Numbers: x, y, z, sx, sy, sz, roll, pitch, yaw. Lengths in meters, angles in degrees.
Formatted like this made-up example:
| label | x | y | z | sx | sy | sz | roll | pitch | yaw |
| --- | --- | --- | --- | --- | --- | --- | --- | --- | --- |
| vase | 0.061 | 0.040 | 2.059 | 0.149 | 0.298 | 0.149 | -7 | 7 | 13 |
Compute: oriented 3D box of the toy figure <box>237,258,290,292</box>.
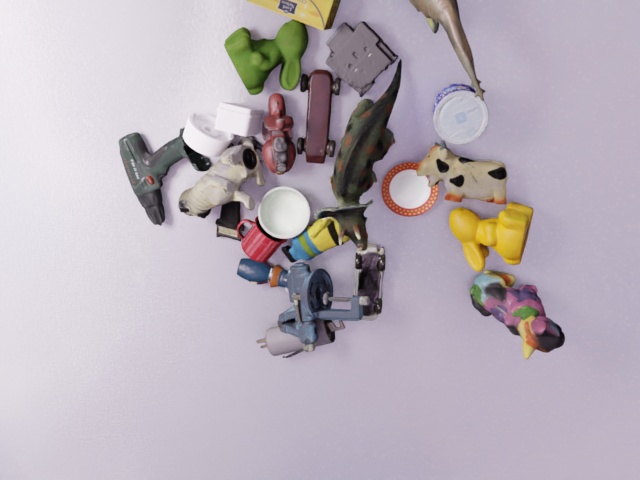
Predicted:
| label | x | y | z | sx | sy | sz | roll | pitch | yaw |
| --- | --- | --- | --- | --- | --- | --- | --- | --- | --- |
| toy figure | -0.131 | 0.085 | 1.353 | 0.154 | 0.058 | 0.064 | 15 | 120 | -1 |

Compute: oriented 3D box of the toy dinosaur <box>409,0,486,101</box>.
| label | x | y | z | sx | sy | sz | roll | pitch | yaw |
| --- | --- | --- | --- | --- | --- | --- | --- | --- | --- |
| toy dinosaur | 0.192 | -0.473 | 0.970 | 0.105 | 0.198 | 0.471 | -23 | 82 | 22 |

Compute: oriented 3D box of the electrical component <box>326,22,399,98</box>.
| label | x | y | z | sx | sy | sz | roll | pitch | yaw |
| --- | --- | --- | --- | --- | --- | --- | --- | --- | --- |
| electrical component | 0.079 | -0.385 | 1.122 | 0.134 | 0.058 | 0.115 | 41 | 111 | -7 |

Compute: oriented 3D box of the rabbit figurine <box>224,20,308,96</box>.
| label | x | y | z | sx | sy | sz | roll | pitch | yaw |
| --- | --- | --- | --- | --- | --- | --- | --- | --- | --- |
| rabbit figurine | -0.096 | -0.387 | 1.127 | 0.170 | 0.121 | 0.159 | -26 | 109 | 4 |

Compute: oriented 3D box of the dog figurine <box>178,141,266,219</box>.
| label | x | y | z | sx | sy | sz | roll | pitch | yaw |
| --- | --- | --- | --- | --- | --- | --- | --- | --- | --- |
| dog figurine | -0.238 | -0.140 | 1.241 | 0.191 | 0.172 | 0.121 | -3 | 142 | 34 |

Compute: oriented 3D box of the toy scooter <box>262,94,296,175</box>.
| label | x | y | z | sx | sy | sz | roll | pitch | yaw |
| --- | --- | --- | --- | --- | --- | --- | --- | --- | --- |
| toy scooter | -0.089 | -0.223 | 1.174 | 0.075 | 0.135 | 0.183 | -5 | 111 | -8 |

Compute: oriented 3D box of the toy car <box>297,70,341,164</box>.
| label | x | y | z | sx | sy | sz | roll | pitch | yaw |
| --- | --- | --- | --- | --- | --- | --- | --- | --- | --- |
| toy car | -0.003 | -0.271 | 1.186 | 0.089 | 0.053 | 0.202 | 3 | 109 | -1 |

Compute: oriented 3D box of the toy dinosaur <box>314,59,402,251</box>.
| label | x | y | z | sx | sy | sz | roll | pitch | yaw |
| --- | --- | --- | --- | --- | --- | --- | --- | --- | --- |
| toy dinosaur | 0.086 | -0.173 | 1.133 | 0.131 | 0.192 | 0.404 | 15 | 115 | 3 |

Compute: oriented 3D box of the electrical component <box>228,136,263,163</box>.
| label | x | y | z | sx | sy | sz | roll | pitch | yaw |
| --- | --- | --- | --- | --- | --- | --- | --- | --- | --- |
| electrical component | -0.172 | -0.215 | 1.258 | 0.094 | 0.021 | 0.063 | 29 | 114 | -1 |

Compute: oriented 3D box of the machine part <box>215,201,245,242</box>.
| label | x | y | z | sx | sy | sz | roll | pitch | yaw |
| --- | --- | --- | --- | --- | --- | --- | --- | --- | --- |
| machine part | -0.220 | -0.064 | 1.322 | 0.084 | 0.039 | 0.138 | 13 | 116 | 14 |

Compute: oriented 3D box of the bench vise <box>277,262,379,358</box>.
| label | x | y | z | sx | sy | sz | roll | pitch | yaw |
| --- | --- | --- | --- | --- | --- | --- | --- | --- | --- |
| bench vise | 0.008 | 0.163 | 1.268 | 0.241 | 0.129 | 0.223 | -2 | 87 | 31 |

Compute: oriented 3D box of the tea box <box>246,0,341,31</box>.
| label | x | y | z | sx | sy | sz | roll | pitch | yaw |
| --- | --- | --- | --- | --- | --- | --- | --- | --- | --- |
| tea box | -0.051 | -0.486 | 1.085 | 0.170 | 0.098 | 0.068 | 22 | 115 | 0 |

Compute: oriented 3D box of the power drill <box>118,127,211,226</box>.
| label | x | y | z | sx | sy | sz | roll | pitch | yaw |
| --- | --- | --- | --- | --- | --- | --- | --- | --- | --- |
| power drill | -0.368 | -0.165 | 1.294 | 0.207 | 0.086 | 0.231 | -18 | 105 | 25 |

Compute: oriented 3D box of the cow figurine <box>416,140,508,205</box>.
| label | x | y | z | sx | sy | sz | roll | pitch | yaw |
| --- | --- | --- | --- | --- | --- | --- | --- | --- | --- |
| cow figurine | 0.305 | -0.144 | 1.155 | 0.195 | 0.085 | 0.127 | 5 | 95 | 0 |

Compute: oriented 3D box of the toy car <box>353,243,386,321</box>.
| label | x | y | z | sx | sy | sz | roll | pitch | yaw |
| --- | --- | --- | --- | --- | --- | --- | --- | --- | --- |
| toy car | 0.119 | 0.103 | 1.312 | 0.074 | 0.056 | 0.201 | 3 | 109 | 4 |

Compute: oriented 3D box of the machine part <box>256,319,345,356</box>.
| label | x | y | z | sx | sy | sz | roll | pitch | yaw |
| --- | --- | --- | --- | --- | --- | --- | --- | --- | --- |
| machine part | -0.050 | 0.247 | 1.392 | 0.243 | 0.079 | 0.079 | -16 | 108 | 16 |

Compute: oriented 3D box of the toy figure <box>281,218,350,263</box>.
| label | x | y | z | sx | sy | sz | roll | pitch | yaw |
| --- | --- | --- | --- | --- | --- | --- | --- | --- | --- |
| toy figure | -0.002 | -0.005 | 1.280 | 0.180 | 0.082 | 0.089 | -36 | 113 | 17 |

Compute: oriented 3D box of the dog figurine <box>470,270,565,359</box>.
| label | x | y | z | sx | sy | sz | roll | pitch | yaw |
| --- | --- | --- | --- | --- | --- | --- | --- | --- | --- |
| dog figurine | 0.433 | 0.167 | 1.188 | 0.192 | 0.219 | 0.108 | 23 | 111 | 1 |

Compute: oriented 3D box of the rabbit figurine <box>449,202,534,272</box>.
| label | x | y | z | sx | sy | sz | roll | pitch | yaw |
| --- | --- | --- | --- | --- | --- | --- | --- | --- | --- |
| rabbit figurine | 0.372 | -0.018 | 1.199 | 0.173 | 0.122 | 0.162 | 16 | 124 | 19 |
